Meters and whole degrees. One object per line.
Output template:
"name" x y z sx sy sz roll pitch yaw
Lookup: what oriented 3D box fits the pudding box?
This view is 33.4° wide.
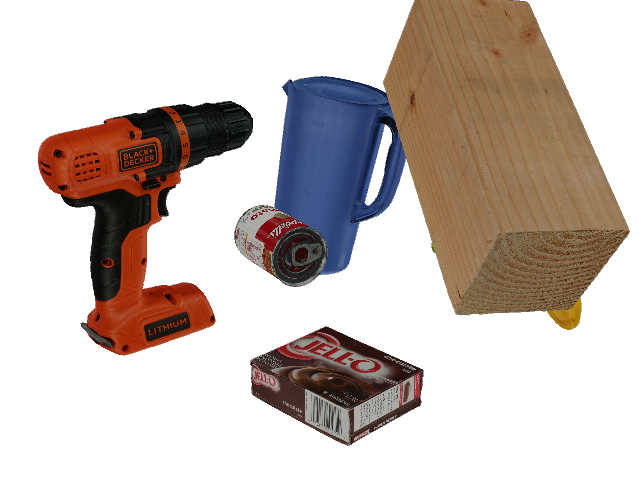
"pudding box" 0.013 0.115 0.863 0.114 0.039 0.089 23 32 39

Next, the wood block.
"wood block" 0.117 -0.061 0.722 0.090 0.206 0.091 -1 -36 -17

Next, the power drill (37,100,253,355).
"power drill" -0.130 -0.014 0.861 0.184 0.188 0.057 -17 25 -33

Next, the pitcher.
"pitcher" 0.014 -0.080 1.367 0.144 0.243 0.149 5 21 -15

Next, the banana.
"banana" 0.197 0.032 1.049 0.069 0.037 0.198 -34 36 -20

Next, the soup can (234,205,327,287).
"soup can" -0.046 0.004 1.192 0.068 0.068 0.102 0 16 -30
